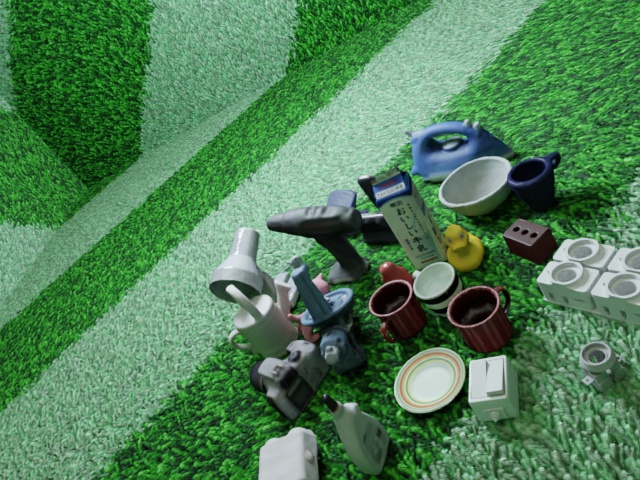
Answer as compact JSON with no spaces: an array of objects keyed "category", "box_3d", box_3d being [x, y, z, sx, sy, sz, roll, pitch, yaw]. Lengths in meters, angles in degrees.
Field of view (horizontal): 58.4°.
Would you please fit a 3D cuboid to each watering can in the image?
[{"category":"watering can","box_3d":[-0.134,0.162,1.262,0.100,0.194,0.173,0,45,46]}]

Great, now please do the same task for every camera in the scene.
[{"category":"camera","box_3d":[-0.076,0.265,1.149,0.136,0.101,0.143,4,48,48]}]

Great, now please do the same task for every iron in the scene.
[{"category":"iron","box_3d":[0.332,-0.238,1.407,0.257,0.142,0.119,-8,40,40]}]

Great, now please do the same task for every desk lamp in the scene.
[{"category":"desk lamp","box_3d":[-0.151,0.087,1.368,0.117,0.214,0.203,-15,35,32]}]

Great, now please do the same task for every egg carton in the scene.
[{"category":"egg carton","box_3d":[-0.049,0.394,0.967,0.107,0.070,0.150,-28,30,13]}]

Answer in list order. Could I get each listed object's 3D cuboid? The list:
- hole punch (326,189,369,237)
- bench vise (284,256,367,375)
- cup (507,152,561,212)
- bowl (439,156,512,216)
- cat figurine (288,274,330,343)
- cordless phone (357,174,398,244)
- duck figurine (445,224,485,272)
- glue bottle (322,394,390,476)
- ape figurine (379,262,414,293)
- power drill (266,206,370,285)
[{"category":"hole punch","box_3d":[0.058,-0.071,1.505,0.108,0.091,0.101,5,49,50]},{"category":"bench vise","box_3d":[0.017,0.137,1.114,0.121,0.220,0.207,-36,29,-1]},{"category":"cup","box_3d":[0.446,-0.114,1.158,0.118,0.095,0.091,-37,29,-2]},{"category":"bowl","box_3d":[0.353,-0.106,1.263,0.167,0.075,0.167,-26,31,17]},{"category":"cat figurine","box_3d":[-0.016,0.140,1.248,0.128,0.118,0.067,-44,30,-14]},{"category":"cordless phone","box_3d":[0.122,-0.084,1.359,0.147,0.185,0.094,-7,40,41]},{"category":"duck figurine","box_3d":[0.284,0.004,1.166,0.077,0.086,0.104,-25,31,19]},{"category":"glue bottle","box_3d":[0.052,0.294,0.899,0.037,0.173,0.078,-13,37,34]},{"category":"ape figurine","box_3d":[0.155,0.080,1.184,0.075,0.092,0.078,5,49,49]},{"category":"power drill","box_3d":[0.012,0.005,1.322,0.228,0.209,0.076,-14,36,33]}]
